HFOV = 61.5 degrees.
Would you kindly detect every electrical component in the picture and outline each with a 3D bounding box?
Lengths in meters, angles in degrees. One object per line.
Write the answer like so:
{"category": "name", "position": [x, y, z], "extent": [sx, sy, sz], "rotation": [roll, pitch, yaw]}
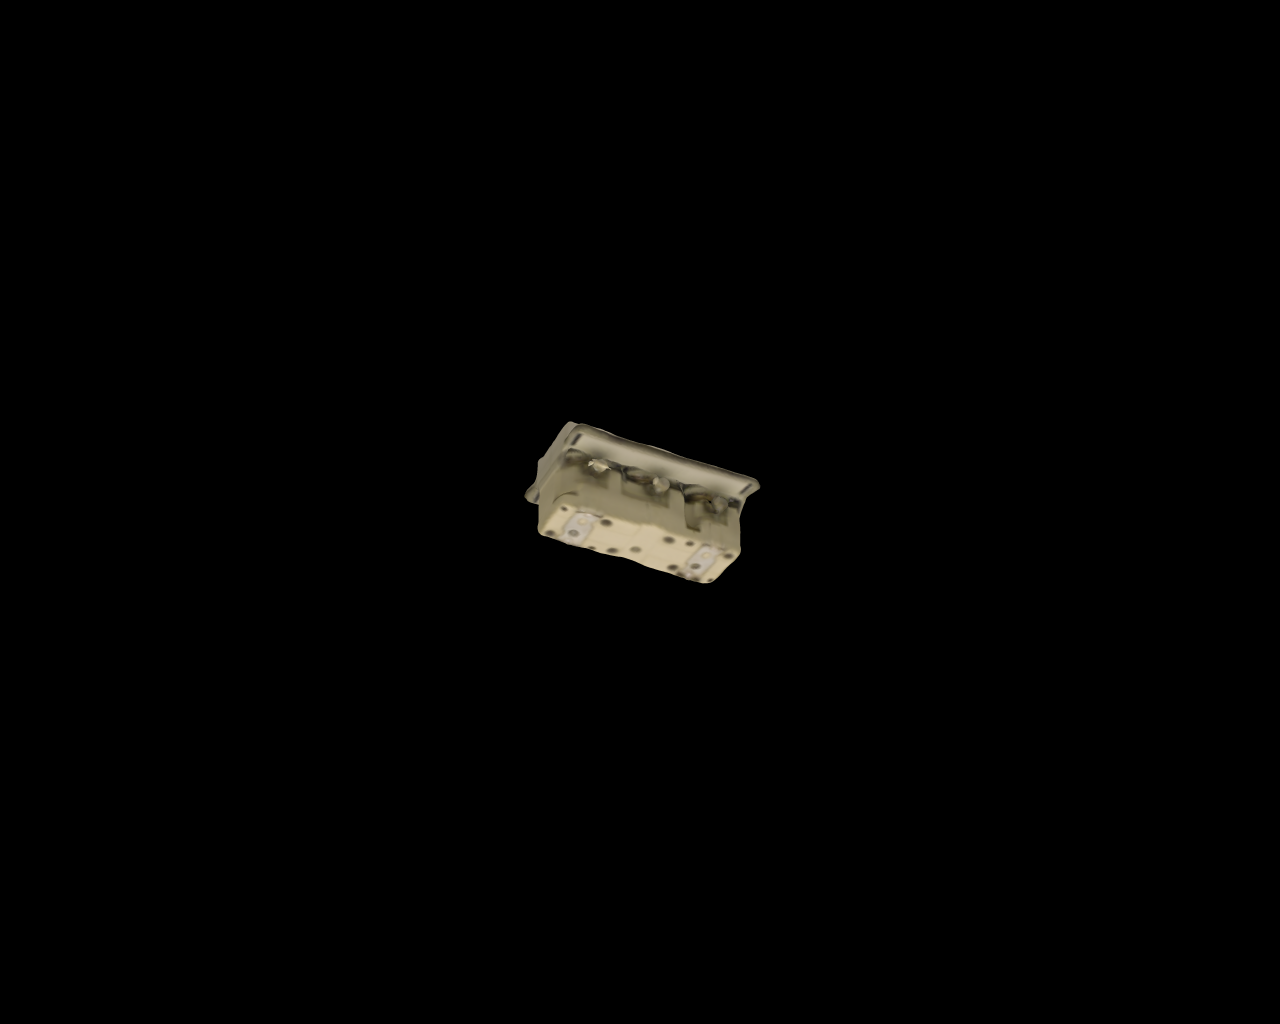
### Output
{"category": "electrical component", "position": [0.001, -0.003, 0.650], "extent": [0.121, 0.063, 0.078], "rotation": [17, -40, -22]}
